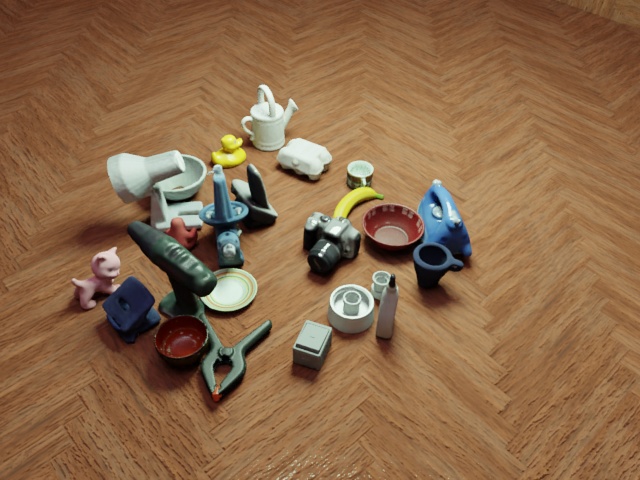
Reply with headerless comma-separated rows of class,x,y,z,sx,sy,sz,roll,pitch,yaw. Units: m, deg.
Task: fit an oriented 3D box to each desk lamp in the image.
desk lamp,-0.410,-0.129,1.445,0.203,0.214,0.117,-6,45,-8

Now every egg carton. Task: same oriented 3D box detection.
egg carton,-0.046,-0.237,1.670,0.150,0.069,0.107,23,48,20

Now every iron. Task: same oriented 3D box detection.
iron,0.310,-0.073,1.465,0.118,0.141,0.258,-5,45,-7

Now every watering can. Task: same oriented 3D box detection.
watering can,-0.152,-0.377,1.720,0.100,0.194,0.173,32,52,27

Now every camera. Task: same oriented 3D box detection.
camera,0.013,0.005,1.405,0.142,0.101,0.137,23,48,20

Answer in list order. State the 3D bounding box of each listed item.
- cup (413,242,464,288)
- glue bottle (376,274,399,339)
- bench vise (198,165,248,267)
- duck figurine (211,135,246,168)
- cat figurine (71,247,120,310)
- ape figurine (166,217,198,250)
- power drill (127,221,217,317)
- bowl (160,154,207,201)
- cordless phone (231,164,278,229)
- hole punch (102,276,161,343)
cup,0.274,0.070,1.352,0.117,0.095,0.092,13,46,11
glue bottle,0.148,0.133,1.228,0.037,0.173,0.078,11,45,9
bench vise,-0.218,-0.058,1.375,0.122,0.220,0.206,-22,49,-22
duck figurine,-0.271,-0.267,1.681,0.105,0.086,0.077,-19,48,-20
cat figurine,-0.503,0.077,1.300,0.128,0.118,0.067,-34,54,-31
ape figurine,-0.348,-0.019,1.422,0.077,0.092,0.076,11,45,10
power drill,-0.316,0.079,1.240,0.229,0.208,0.076,26,50,23
bowl,-0.392,-0.160,1.576,0.167,0.075,0.167,1,45,-1
cordless phone,-0.176,-0.138,1.482,0.094,0.185,0.147,-25,50,-24
hole punch,-0.414,0.150,1.249,0.101,0.091,0.108,-33,54,-30
